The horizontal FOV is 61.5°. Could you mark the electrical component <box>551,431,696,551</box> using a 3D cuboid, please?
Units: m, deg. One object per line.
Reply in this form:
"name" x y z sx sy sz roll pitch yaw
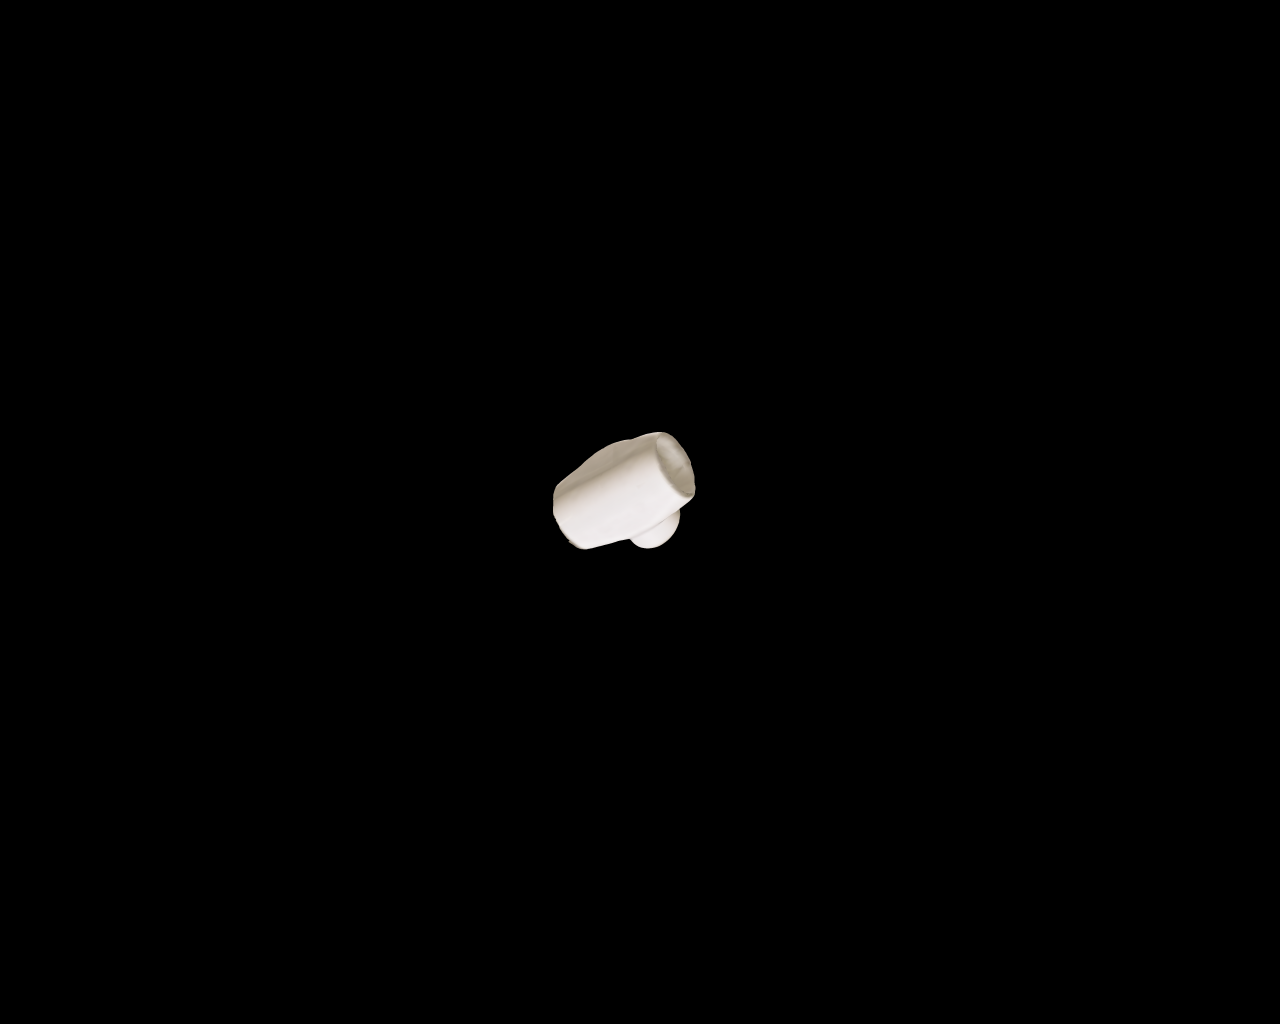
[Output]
"electrical component" 0.001 -0.003 0.650 0.077 0.044 0.079 -26 -49 25
